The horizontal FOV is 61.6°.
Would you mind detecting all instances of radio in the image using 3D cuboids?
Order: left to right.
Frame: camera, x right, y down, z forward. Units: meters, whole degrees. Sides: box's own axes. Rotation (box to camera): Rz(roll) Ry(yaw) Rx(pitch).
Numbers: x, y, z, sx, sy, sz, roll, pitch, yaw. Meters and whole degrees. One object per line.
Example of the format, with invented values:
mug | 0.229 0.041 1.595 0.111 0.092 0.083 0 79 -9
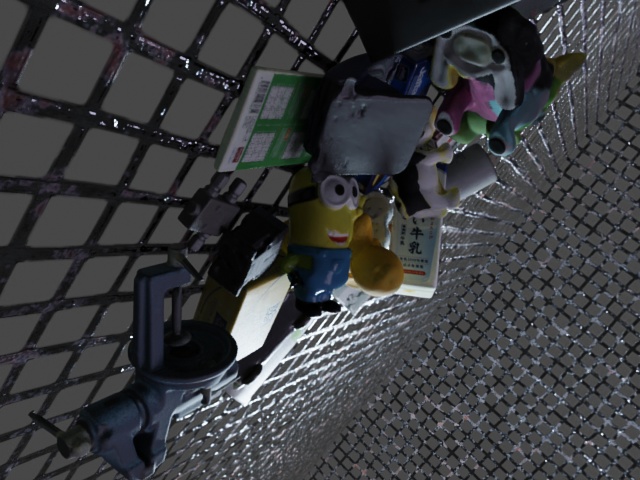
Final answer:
radio | 0.135 -0.232 0.441 0.131 0.073 0.230 -41 -158 -26

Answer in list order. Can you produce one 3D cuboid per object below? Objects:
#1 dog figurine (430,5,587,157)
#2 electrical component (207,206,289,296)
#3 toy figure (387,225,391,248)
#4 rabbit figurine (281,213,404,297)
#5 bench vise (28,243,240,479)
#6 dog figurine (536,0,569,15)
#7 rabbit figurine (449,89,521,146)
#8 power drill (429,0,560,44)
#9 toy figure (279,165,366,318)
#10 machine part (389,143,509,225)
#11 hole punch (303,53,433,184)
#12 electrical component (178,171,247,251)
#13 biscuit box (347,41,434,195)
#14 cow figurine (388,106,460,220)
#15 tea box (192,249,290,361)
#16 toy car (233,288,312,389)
dog figurine | 0.231 -0.206 0.629 0.219 0.109 0.191 -39 136 -31
electrical component | -0.073 0.004 0.626 0.119 0.048 0.074 -37 159 -56
toy figure | 0.103 -0.002 0.980 0.154 0.064 0.057 -28 114 -52
rabbit figurine | 0.042 0.022 0.745 0.122 0.173 0.162 -51 155 -6
bench vise | -0.177 0.122 0.575 0.223 0.129 0.240 -11 117 -42
dog figurine | 0.369 -0.400 0.784 0.190 0.121 0.172 -40 159 19
rabbit figurine | 0.229 -0.229 0.747 0.170 0.121 0.159 34 86 -45
power drill | 0.225 -0.329 0.616 0.232 0.086 0.207 -21 143 -30
toy figure | -0.004 -0.002 0.650 0.082 0.089 0.180 -9 108 -69
machine part | 0.217 -0.096 0.941 0.243 0.079 0.079 -29 161 9
hole punch | 0.041 -0.135 0.570 0.116 0.092 0.142 -4 147 -19
electrical component | -0.115 -0.028 0.554 0.094 0.021 0.063 -51 159 10
biscuit box | 0.081 -0.153 0.670 0.063 0.059 0.202 -32 154 -37
cow figurine | 0.136 -0.113 0.773 0.098 0.167 0.068 -6 171 -17
tea box | -0.105 0.087 0.710 0.098 0.068 0.169 -25 148 -45
toy car | -0.086 0.142 0.831 0.202 0.073 0.056 -46 -165 -5
